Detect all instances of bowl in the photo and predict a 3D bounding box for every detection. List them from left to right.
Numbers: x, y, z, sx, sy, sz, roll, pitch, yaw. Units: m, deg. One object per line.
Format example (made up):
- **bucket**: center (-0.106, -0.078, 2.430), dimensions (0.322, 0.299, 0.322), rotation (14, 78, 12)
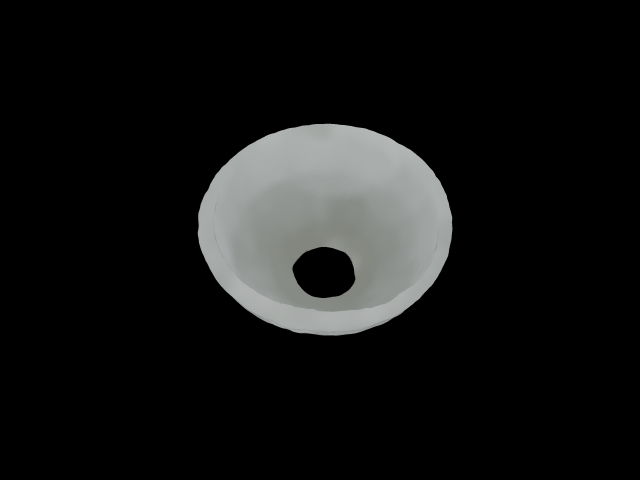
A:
- **bowl**: center (0.004, 0.001, 0.400), dimensions (0.167, 0.075, 0.167), rotation (0, 54, 0)
